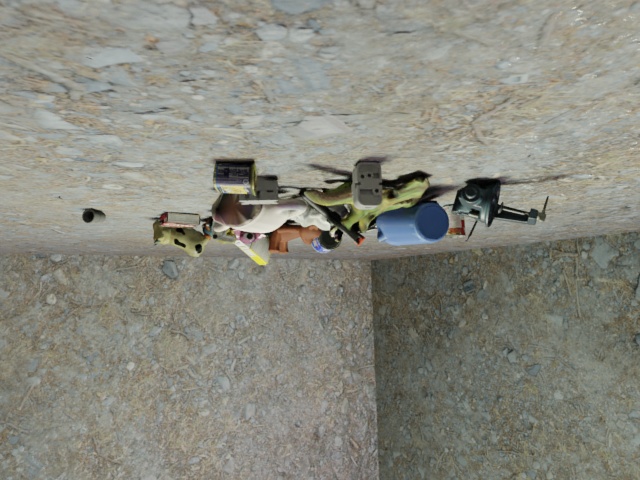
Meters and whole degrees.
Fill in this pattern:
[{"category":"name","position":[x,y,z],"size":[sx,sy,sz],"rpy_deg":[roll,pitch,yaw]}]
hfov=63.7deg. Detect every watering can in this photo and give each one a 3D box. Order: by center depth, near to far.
[{"category":"watering can","position":[-0.208,-0.066,1.398],"size":[0.346,0.105,0.223],"rpy_deg":[-11,169,27]}]

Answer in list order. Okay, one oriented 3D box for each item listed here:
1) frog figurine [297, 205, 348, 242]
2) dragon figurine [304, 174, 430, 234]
[{"category":"frog figurine","position":[0.005,-0.078,1.553],"size":[0.160,0.121,0.138],"rpy_deg":[34,-167,18]},{"category":"dragon figurine","position":[0.145,-0.116,1.259],"size":[0.241,0.123,0.409],"rpy_deg":[-23,168,20]}]
